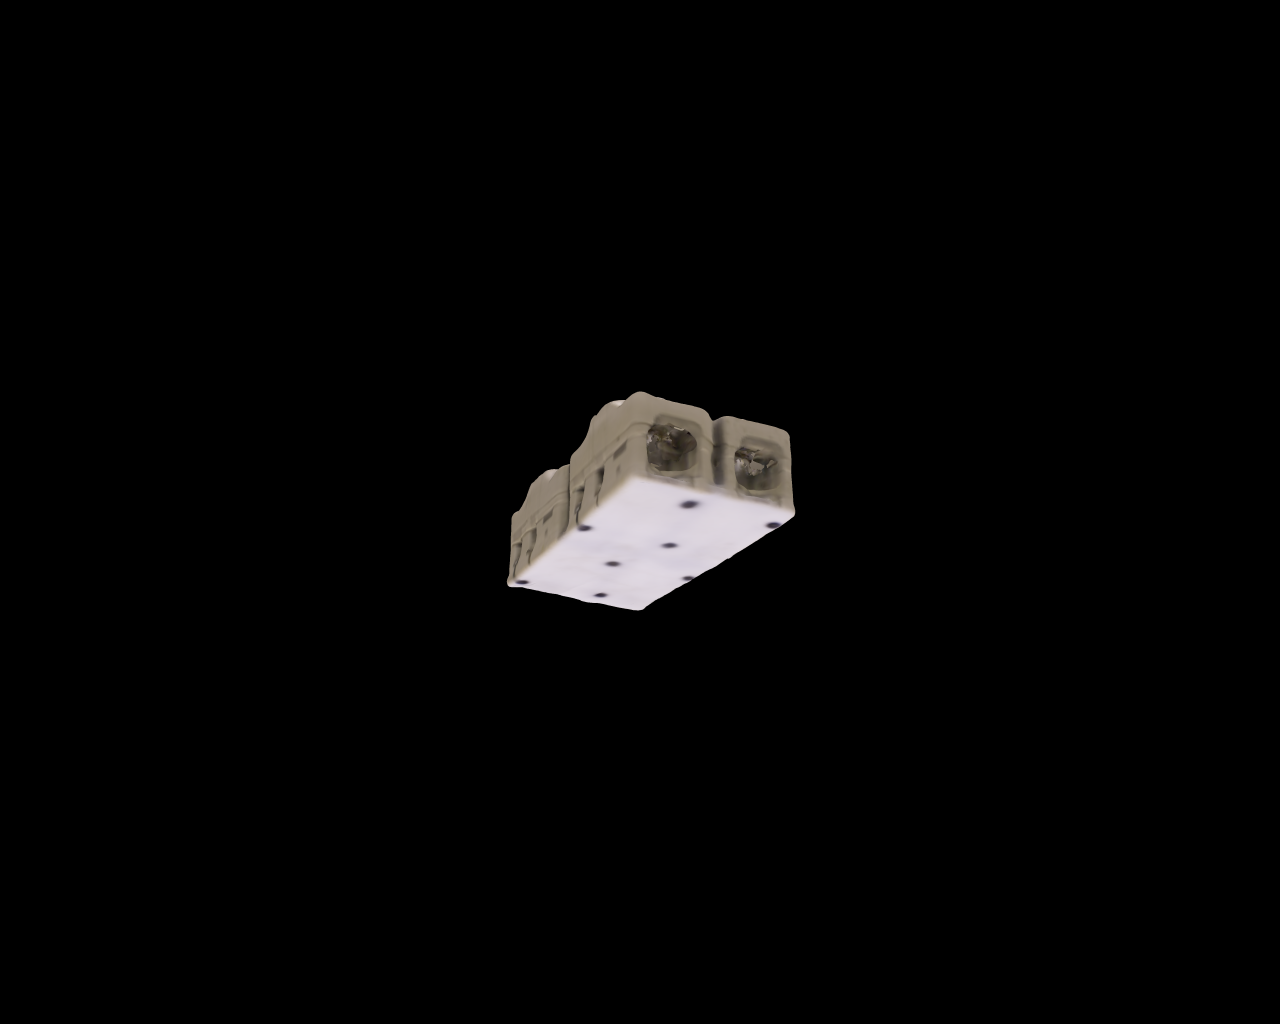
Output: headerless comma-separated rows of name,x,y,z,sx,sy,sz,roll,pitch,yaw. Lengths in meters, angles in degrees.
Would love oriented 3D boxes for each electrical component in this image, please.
electrical component,0.001,-0.003,0.650,0.105,0.060,0.186,12,-27,-25
